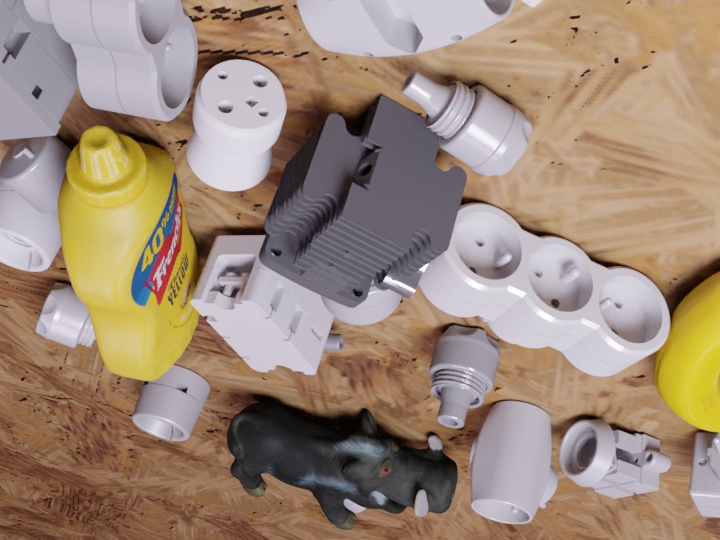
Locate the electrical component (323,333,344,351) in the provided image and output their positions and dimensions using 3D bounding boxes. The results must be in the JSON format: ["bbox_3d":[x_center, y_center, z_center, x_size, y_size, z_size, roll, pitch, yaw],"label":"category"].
[{"bbox_3d":[-0.041,0.048,0.742,0.061,0.035,0.035,2,147,20],"label":"electrical component"}]

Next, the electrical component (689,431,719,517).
[{"bbox_3d":[0.252,0.128,0.708,0.066,0.047,0.076,-2,145,30],"label":"electrical component"}]

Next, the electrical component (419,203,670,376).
[{"bbox_3d":[0.094,0.019,0.600,0.138,0.052,0.073,23,151,-10],"label":"electrical component"}]

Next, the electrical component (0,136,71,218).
[{"bbox_3d":[-0.178,-0.050,0.641,0.040,0.040,0.078,-6,143,36],"label":"electrical component"}]

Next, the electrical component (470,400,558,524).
[{"bbox_3d":[0.118,0.147,0.781,0.044,0.077,0.079,-7,143,36],"label":"electrical component"}]

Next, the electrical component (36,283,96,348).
[{"bbox_3d":[-0.207,0.038,0.805,0.062,0.043,0.043,22,151,-11],"label":"electrical component"}]

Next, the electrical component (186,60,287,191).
[{"bbox_3d":[-0.062,-0.072,0.537,0.045,0.045,0.055,20,150,-4],"label":"electrical component"}]

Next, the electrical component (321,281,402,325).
[{"bbox_3d":[0.000,0.000,0.618,0.055,0.055,0.047,12,154,9],"label":"electrical component"}]

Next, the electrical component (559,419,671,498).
[{"bbox_3d":[0.176,0.134,0.762,0.055,0.048,0.066,22,151,-24],"label":"electrical component"}]

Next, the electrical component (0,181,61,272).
[{"bbox_3d":[-0.212,-0.031,0.684,0.055,0.047,0.055,13,151,8],"label":"electrical component"}]

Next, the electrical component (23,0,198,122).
[{"bbox_3d":[-0.122,-0.124,0.471,0.074,0.052,0.138,12,150,10],"label":"electrical component"}]

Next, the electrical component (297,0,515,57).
[{"bbox_3d":[0.010,-0.124,0.411,0.077,0.043,0.079,-3,144,32],"label":"electrical component"}]

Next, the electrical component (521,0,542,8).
[{"bbox_3d":[0.062,-0.129,0.361,0.048,0.055,0.066,28,149,-18],"label":"electrical component"}]

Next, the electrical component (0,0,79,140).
[{"bbox_3d":[-0.220,-0.114,0.533,0.150,0.061,0.089,0,146,28],"label":"electrical component"}]

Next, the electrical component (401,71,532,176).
[{"bbox_3d":[0.047,-0.070,0.493,0.061,0.035,0.035,31,148,-18],"label":"electrical component"}]

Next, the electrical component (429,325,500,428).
[{"bbox_3d":[0.065,0.071,0.694,0.043,0.062,0.043,13,151,8],"label":"electrical component"}]

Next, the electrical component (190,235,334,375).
[{"bbox_3d":[-0.058,0.019,0.679,0.050,0.055,0.089,0,147,28],"label":"electrical component"}]

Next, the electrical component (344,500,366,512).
[{"bbox_3d":[-0.012,0.189,0.963,0.046,0.040,0.040,37,146,-22],"label":"electrical component"}]

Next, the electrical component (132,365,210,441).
[{"bbox_3d":[-0.159,0.111,0.900,0.055,0.047,0.055,13,151,8],"label":"electrical component"}]
